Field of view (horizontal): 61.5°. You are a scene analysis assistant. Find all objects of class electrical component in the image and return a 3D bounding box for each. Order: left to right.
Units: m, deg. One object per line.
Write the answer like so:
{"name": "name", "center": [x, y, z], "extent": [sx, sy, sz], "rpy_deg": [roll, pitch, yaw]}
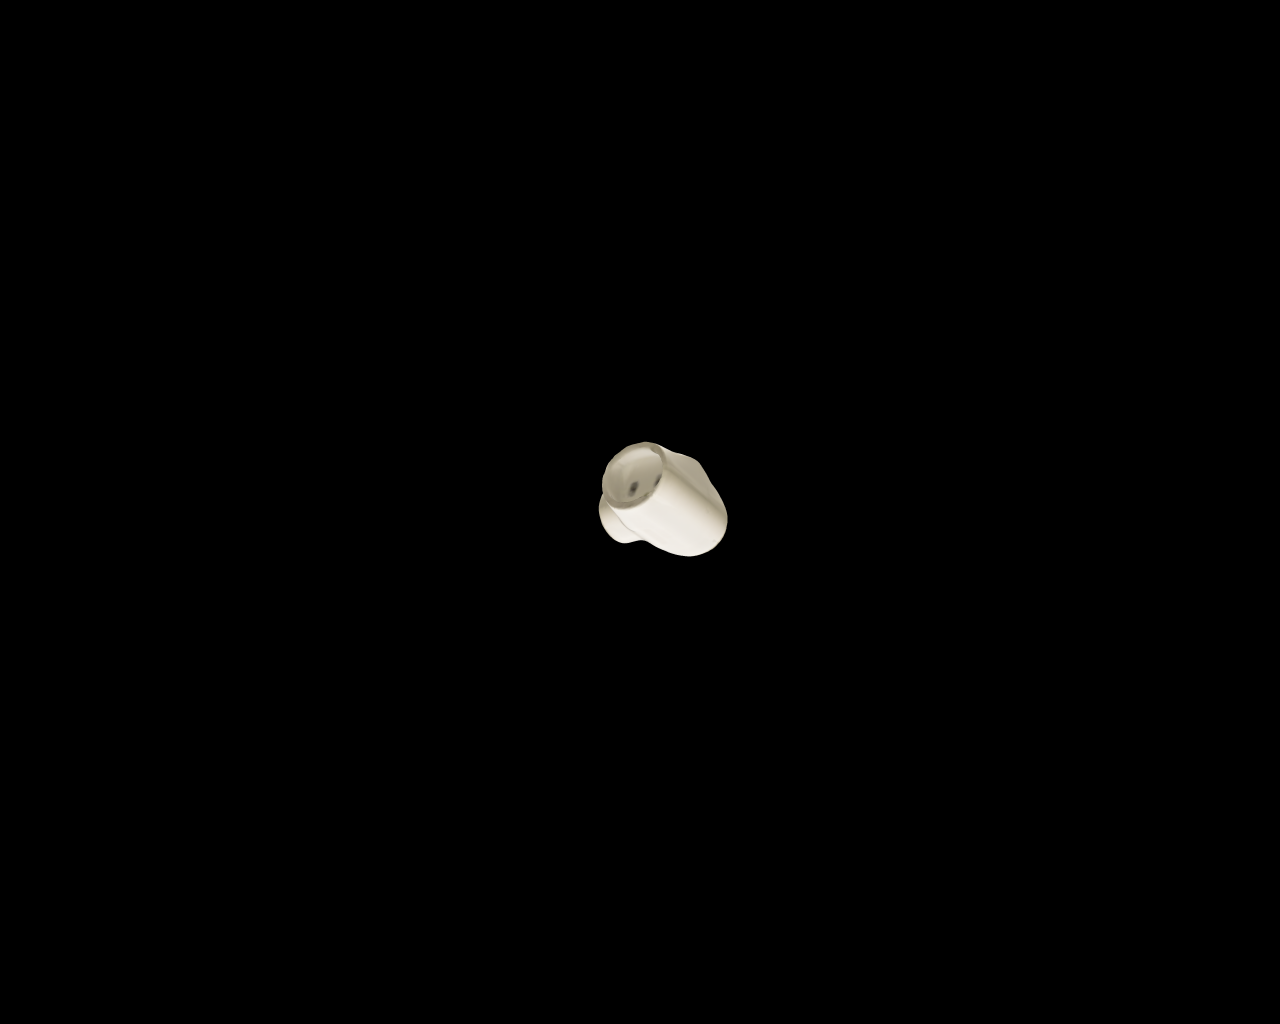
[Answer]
{"name": "electrical component", "center": [0.001, -0.003, 0.650], "extent": [0.079, 0.043, 0.077], "rpy_deg": [-15, -31, 28]}
